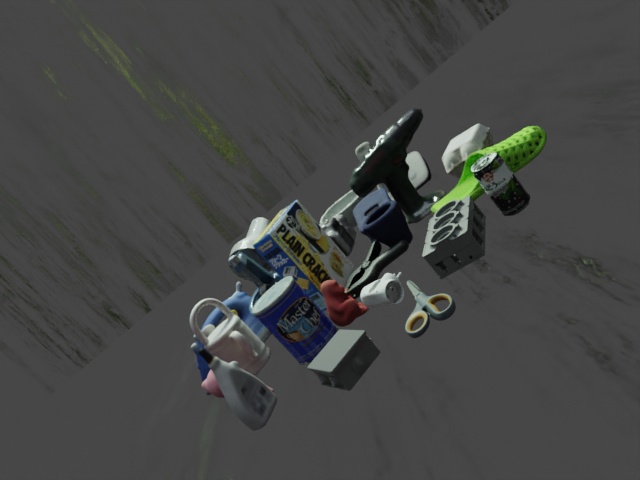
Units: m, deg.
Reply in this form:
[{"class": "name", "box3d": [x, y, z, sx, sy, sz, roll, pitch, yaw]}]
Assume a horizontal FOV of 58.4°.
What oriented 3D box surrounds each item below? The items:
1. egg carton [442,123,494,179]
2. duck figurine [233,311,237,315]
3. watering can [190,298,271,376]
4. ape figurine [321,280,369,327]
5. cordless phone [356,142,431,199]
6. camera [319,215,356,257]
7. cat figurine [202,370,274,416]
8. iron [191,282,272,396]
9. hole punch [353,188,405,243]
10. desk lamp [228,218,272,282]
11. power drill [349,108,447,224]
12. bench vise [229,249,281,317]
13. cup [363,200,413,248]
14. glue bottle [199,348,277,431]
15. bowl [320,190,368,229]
[{"class": "egg carton", "box3d": [0.349, -0.210, 1.347, 0.107, 0.069, 0.150, -31, 16, 38]}, {"class": "duck figurine", "box3d": [-0.198, 0.201, 1.526, 0.105, 0.086, 0.077, -44, 13, -12]}, {"class": "watering can", "box3d": [-0.211, 0.215, 1.263, 0.172, 0.194, 0.101, -30, 16, 39]}, {"class": "ape figurine", "box3d": [0.038, 0.115, 1.103, 0.076, 0.092, 0.078, -37, 13, 15]}, {"class": "cordless phone", "box3d": [0.191, -0.199, 1.511, 0.147, 0.185, 0.094, -36, 14, 21]}, {"class": "camera", "box3d": [0.014, 0.005, 1.532, 0.136, 0.101, 0.143, -35, 14, 23]}, {"class": "cat figurine", "box3d": [-0.169, 0.277, 1.101, 0.127, 0.118, 0.067, -25, 20, 51]}, {"class": "iron", "box3d": [-0.226, 0.229, 1.380, 0.259, 0.141, 0.118, -47, 14, -27]}, {"class": "hole punch", "box3d": [0.141, -0.062, 1.407, 0.108, 0.091, 0.101, -37, 13, 16]}, {"class": "desk lamp", "box3d": [-0.128, 0.051, 1.536, 0.117, 0.214, 0.203, -33, 15, 30]}, {"class": "power drill", "box3d": [0.190, -0.152, 1.298, 0.229, 0.208, 0.075, -39, 13, 10]}, {"class": "bench vise", "box3d": [-0.134, 0.109, 1.338, 0.121, 0.220, 0.207, -42, 13, -6]}, {"class": "cup", "box3d": [0.152, -0.026, 1.242, 0.091, 0.095, 0.117, -39, 13, 7]}, {"class": "glue bottle", "box3d": [-0.150, 0.251, 1.006, 0.037, 0.173, 0.078, -33, 15, 32]}, {"class": "bowl", "box3d": [0.084, -0.077, 1.670, 0.167, 0.075, 0.167, -38, 13, 11]}]
